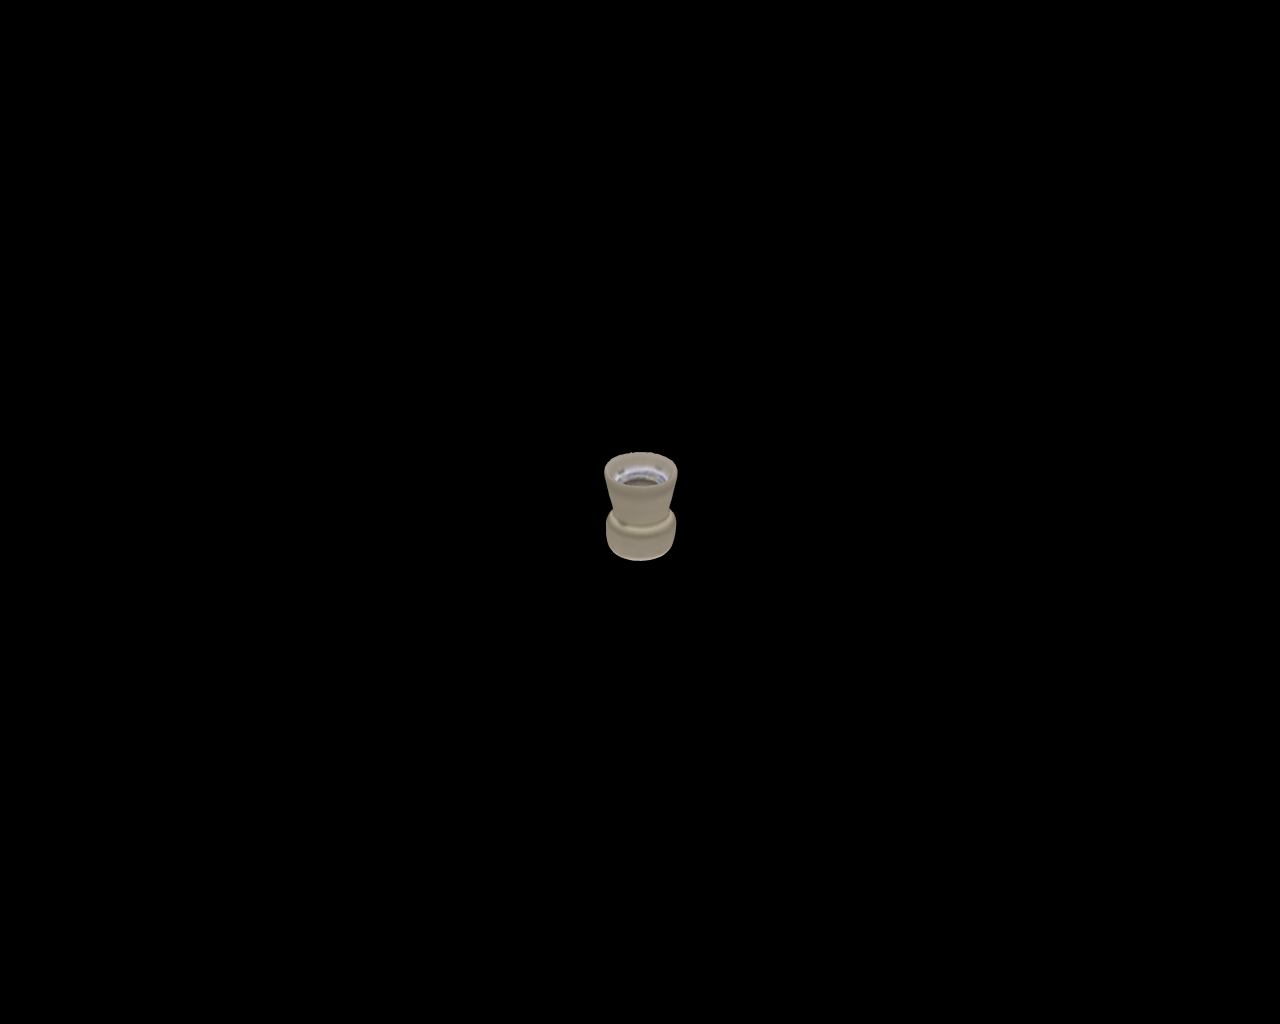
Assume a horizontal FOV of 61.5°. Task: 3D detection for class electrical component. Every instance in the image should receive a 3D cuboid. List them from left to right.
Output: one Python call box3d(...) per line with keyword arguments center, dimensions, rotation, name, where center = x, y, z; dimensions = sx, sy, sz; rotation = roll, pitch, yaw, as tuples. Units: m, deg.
box3d(center=(0.001, -0.003, 0.650), dimensions=(0.045, 0.055, 0.045), rotation=(0, 31, 0), name="electrical component")
